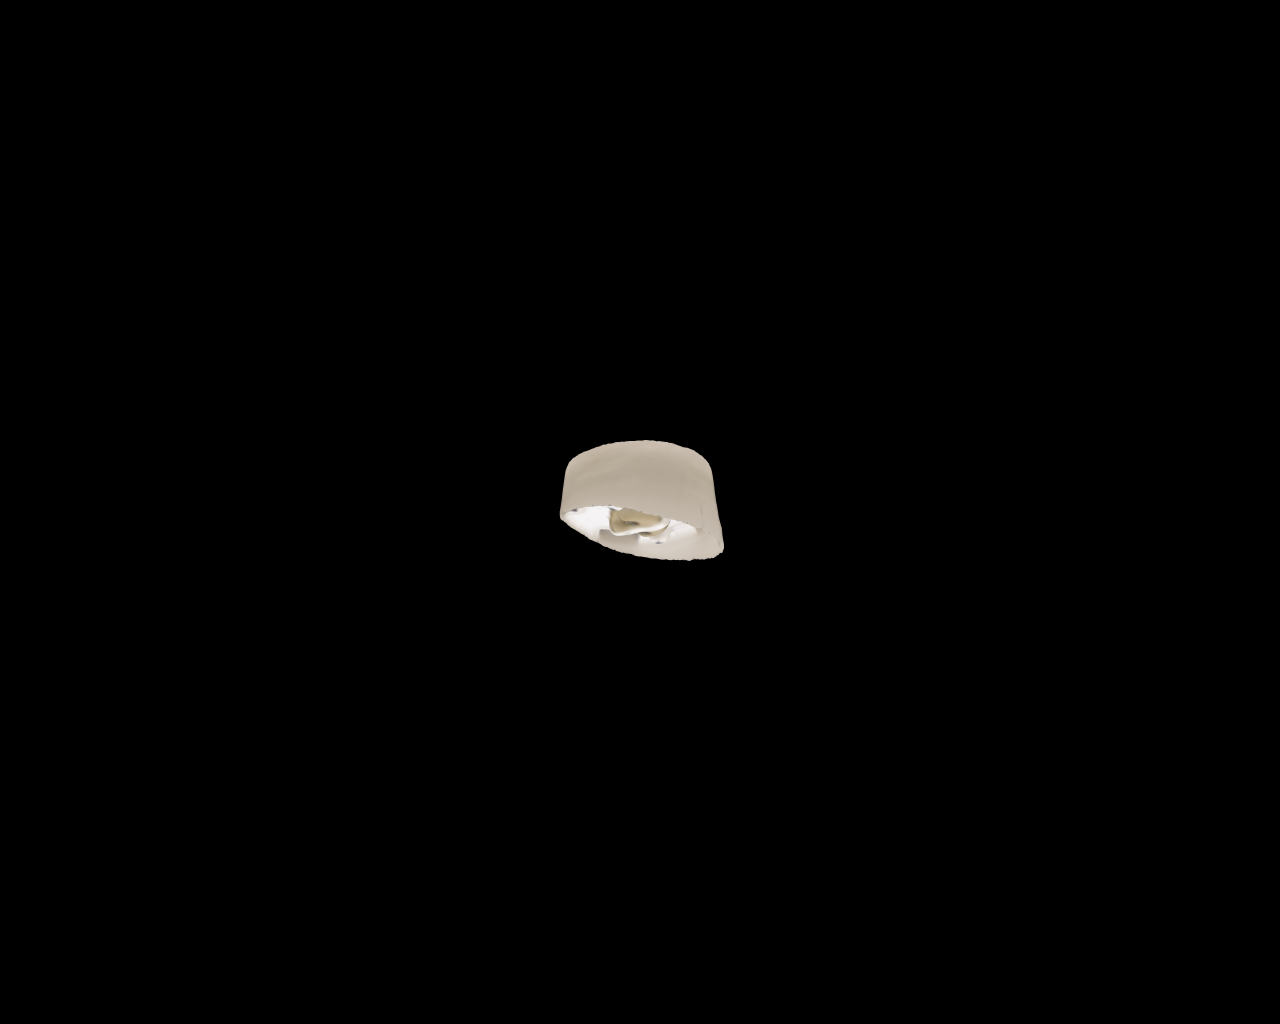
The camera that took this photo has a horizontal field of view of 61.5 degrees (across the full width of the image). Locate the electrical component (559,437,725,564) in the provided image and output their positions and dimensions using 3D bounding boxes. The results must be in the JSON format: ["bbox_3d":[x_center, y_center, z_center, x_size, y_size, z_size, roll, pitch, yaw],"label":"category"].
[{"bbox_3d":[0.001,-0.003,0.650,0.099,0.064,0.099,0,-23,0],"label":"electrical component"}]
